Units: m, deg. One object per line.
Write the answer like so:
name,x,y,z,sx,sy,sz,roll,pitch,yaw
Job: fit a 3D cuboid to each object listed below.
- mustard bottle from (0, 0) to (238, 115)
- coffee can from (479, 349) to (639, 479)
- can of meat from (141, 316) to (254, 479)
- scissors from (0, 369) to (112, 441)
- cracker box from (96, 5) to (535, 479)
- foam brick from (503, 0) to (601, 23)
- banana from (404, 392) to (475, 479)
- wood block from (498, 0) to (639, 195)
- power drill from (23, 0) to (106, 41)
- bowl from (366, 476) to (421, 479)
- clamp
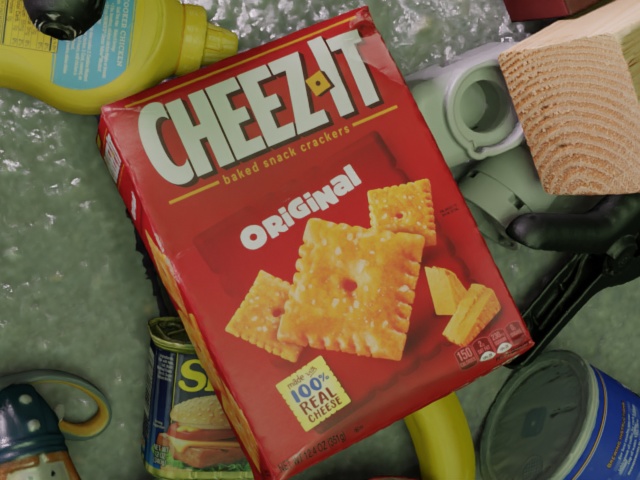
mustard bottle,-0.138,-0.118,0.570,0.191,0.058,0.096,7,85,-17
coffee can,0.189,0.147,0.688,0.140,0.103,0.103,31,91,-19
can of meat,-0.055,0.094,0.635,0.102,0.057,0.084,3,101,-16
scissors,-0.213,0.099,0.586,0.201,0.016,0.096,14,105,-33
cracker box,-0.004,0.001,0.583,0.164,0.072,0.214,-24,86,-17
foam brick,0.143,-0.165,0.632,0.053,0.078,0.051,-27,104,-10
banana,0.055,0.099,0.665,0.069,0.037,0.198,-44,113,-50
wood block,0.215,-0.111,0.623,0.205,0.090,0.091,-31,107,-28
power drill,-0.180,-0.198,0.518,0.187,0.057,0.184,12,69,-18
bowl,0.043,0.225,0.629,0.162,0.055,0.162,-2,97,-16
clamp,0.174,0.000,0.668,0.171,0.039,0.120,-35,145,-19
